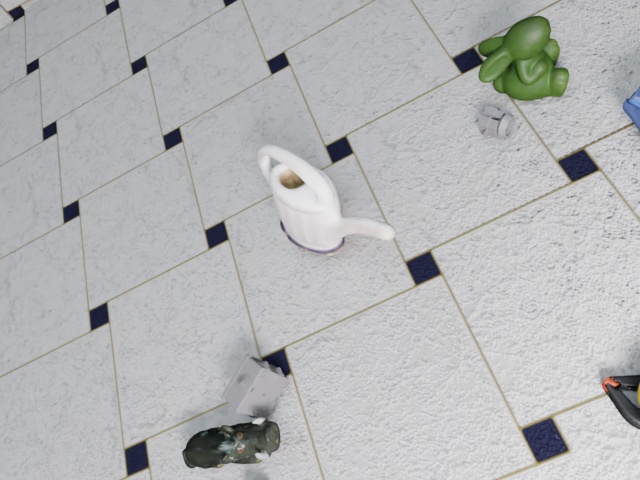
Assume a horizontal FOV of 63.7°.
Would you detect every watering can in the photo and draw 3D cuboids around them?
[{"bbox_3d":[0.003,-0.048,0.952,0.105,0.219,0.352,-40,58,-18],"label":"watering can"}]
